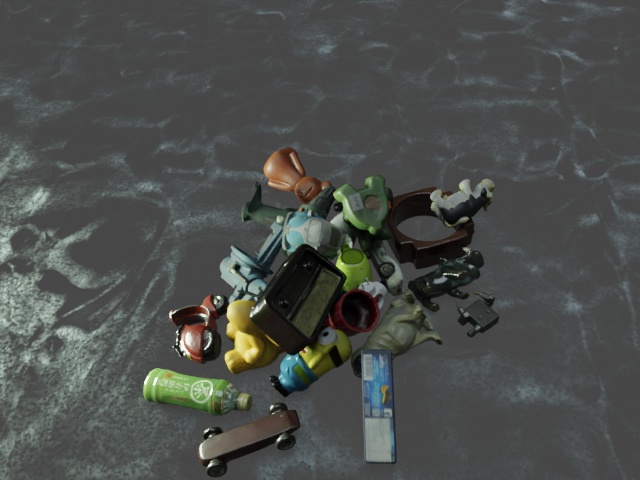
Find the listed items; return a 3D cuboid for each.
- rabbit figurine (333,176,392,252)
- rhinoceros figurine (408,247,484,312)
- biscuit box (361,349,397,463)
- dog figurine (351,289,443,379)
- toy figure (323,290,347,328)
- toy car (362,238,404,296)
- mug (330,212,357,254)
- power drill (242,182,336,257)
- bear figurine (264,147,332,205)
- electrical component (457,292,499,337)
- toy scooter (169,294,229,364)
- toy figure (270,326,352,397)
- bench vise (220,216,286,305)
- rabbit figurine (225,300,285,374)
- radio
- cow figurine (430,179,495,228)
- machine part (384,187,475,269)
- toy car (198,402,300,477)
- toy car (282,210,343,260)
[{"bbox_3d":[0.109,-0.062,1.272,0.121,0.170,0.159,-27,87,-11],"label":"rabbit figurine"},{"bbox_3d":[0.298,0.088,1.242,0.190,0.073,0.112,-28,24,-7],"label":"rhinoceros figurine"},{"bbox_3d":[0.110,0.309,1.011,0.059,0.062,0.202,-2,71,7],"label":"biscuit box"},{"bbox_3d":[0.143,0.202,1.152,0.190,0.121,0.172,-31,6,6],"label":"dog figurine"},{"bbox_3d":[0.018,0.178,1.204,0.064,0.057,0.154,33,56,18],"label":"toy figure"},{"bbox_3d":[0.148,0.049,1.301,0.056,0.073,0.202,-19,47,-6],"label":"toy car"},{"bbox_3d":[0.053,-0.023,1.389,0.110,0.080,0.107,-22,25,38],"label":"mug"},{"bbox_3d":[-0.086,-0.078,1.414,0.207,0.086,0.232,24,67,1],"label":"power drill"},{"bbox_3d":[-0.060,-0.171,1.529,0.196,0.120,0.132,36,12,5],"label":"bear figurine"},{"bbox_3d":[0.349,0.160,1.187,0.102,0.045,0.078,-24,46,-16],"label":"electrical component"},{"bbox_3d":[-0.285,0.199,1.215,0.135,0.075,0.184,-3,43,5],"label":"toy scooter"},{"bbox_3d":[-0.016,0.252,1.113,0.180,0.089,0.082,-42,42,-1],"label":"toy figure"},{"bbox_3d":[-0.140,0.053,1.271,0.240,0.128,0.224,-56,31,-3],"label":"bench vise"},{"bbox_3d":[-0.137,0.195,1.132,0.163,0.173,0.122,-1,42,13],"label":"rabbit figurine"},{"bbox_3d":[-0.043,0.116,1.123,0.131,0.073,0.230,41,37,-7],"label":"radio"},{"bbox_3d":[0.358,-0.090,1.294,0.167,0.068,0.098,-19,53,-7],"label":"cow figurine"},{"bbox_3d":[0.268,-0.031,1.355,0.201,0.087,0.201,-15,47,-8],"label":"machine part"},{"bbox_3d":[-0.134,0.382,1.032,0.202,0.053,0.089,-19,37,-6],"label":"toy car"},{"bbox_3d":[-0.003,-0.004,1.248,0.103,0.161,0.109,-4,71,51],"label":"toy car"}]
